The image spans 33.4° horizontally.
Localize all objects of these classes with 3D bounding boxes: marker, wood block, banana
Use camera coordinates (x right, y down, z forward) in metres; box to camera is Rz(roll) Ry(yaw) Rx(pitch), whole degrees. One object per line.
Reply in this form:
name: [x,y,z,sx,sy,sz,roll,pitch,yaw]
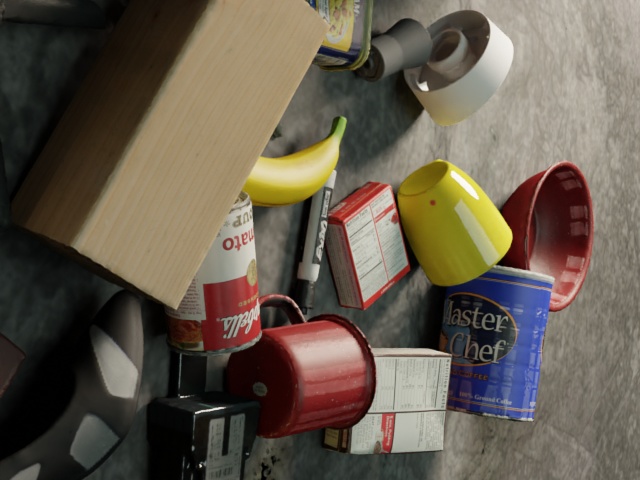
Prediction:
marker: [-0.006,0.001,0.872,0.020,0.020,0.121,15,83,-51]
wood block: [-0.094,-0.074,0.663,0.090,0.090,0.206,37,76,-42]
banana: [-0.047,-0.059,0.801,0.197,0.037,0.069,-6,86,-51]

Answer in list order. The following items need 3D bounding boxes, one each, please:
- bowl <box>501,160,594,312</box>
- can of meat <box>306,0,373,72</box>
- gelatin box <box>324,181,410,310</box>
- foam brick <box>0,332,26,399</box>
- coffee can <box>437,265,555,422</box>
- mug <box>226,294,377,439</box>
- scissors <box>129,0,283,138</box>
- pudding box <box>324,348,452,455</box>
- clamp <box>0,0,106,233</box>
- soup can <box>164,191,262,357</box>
bowl: [0.236,-0.006,1.146,0.161,0.055,0.162,-9,101,-51]
can of meat: [-0.006,-0.186,0.818,0.083,0.058,0.102,3,92,-49]
gelatin box: [0.039,0.004,0.921,0.073,0.030,0.089,-38,123,-41]
foam brick: [-0.215,0.061,0.591,0.078,0.051,0.053,52,55,-41]
coffee can: [0.166,0.098,1.033,0.102,0.103,0.140,14,84,-51]
mug: [-0.021,0.095,0.820,0.081,0.093,0.117,-4,67,-47]
scissors: [-0.059,-0.154,0.764,0.096,0.016,0.201,-51,138,5]
pudding box: [0.061,0.141,0.938,0.113,0.039,0.090,5,90,-36]
clamp: [-0.185,-0.125,0.576,0.210,0.036,0.164,71,33,-52]
soup can: [-0.078,0.021,0.740,0.068,0.069,0.102,-22,115,-48]
